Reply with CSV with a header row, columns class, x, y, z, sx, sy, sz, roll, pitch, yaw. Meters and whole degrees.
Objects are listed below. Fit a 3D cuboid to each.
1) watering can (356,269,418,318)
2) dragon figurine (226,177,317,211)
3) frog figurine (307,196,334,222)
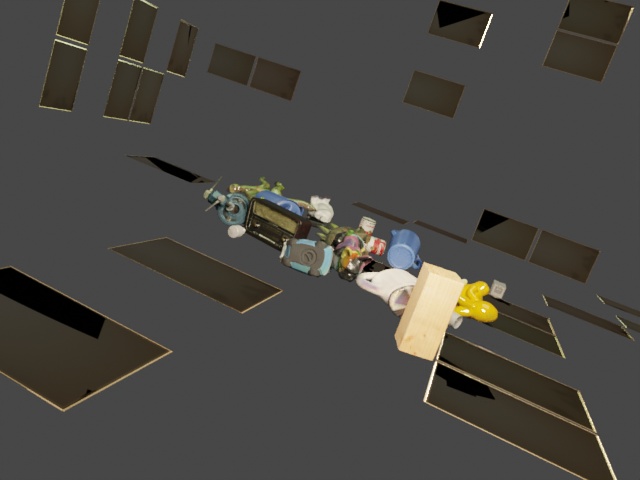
class,x,y,z,sx,sy,sz,roll,pitch,yaw
watering can,0.281,0.156,1.560,0.347,0.103,0.227,8,16,-20
dragon figurine,-0.239,-0.185,2.320,0.412,0.120,0.245,20,23,23
frog figurine,0.007,-0.123,2.440,0.136,0.121,0.163,20,44,-42
